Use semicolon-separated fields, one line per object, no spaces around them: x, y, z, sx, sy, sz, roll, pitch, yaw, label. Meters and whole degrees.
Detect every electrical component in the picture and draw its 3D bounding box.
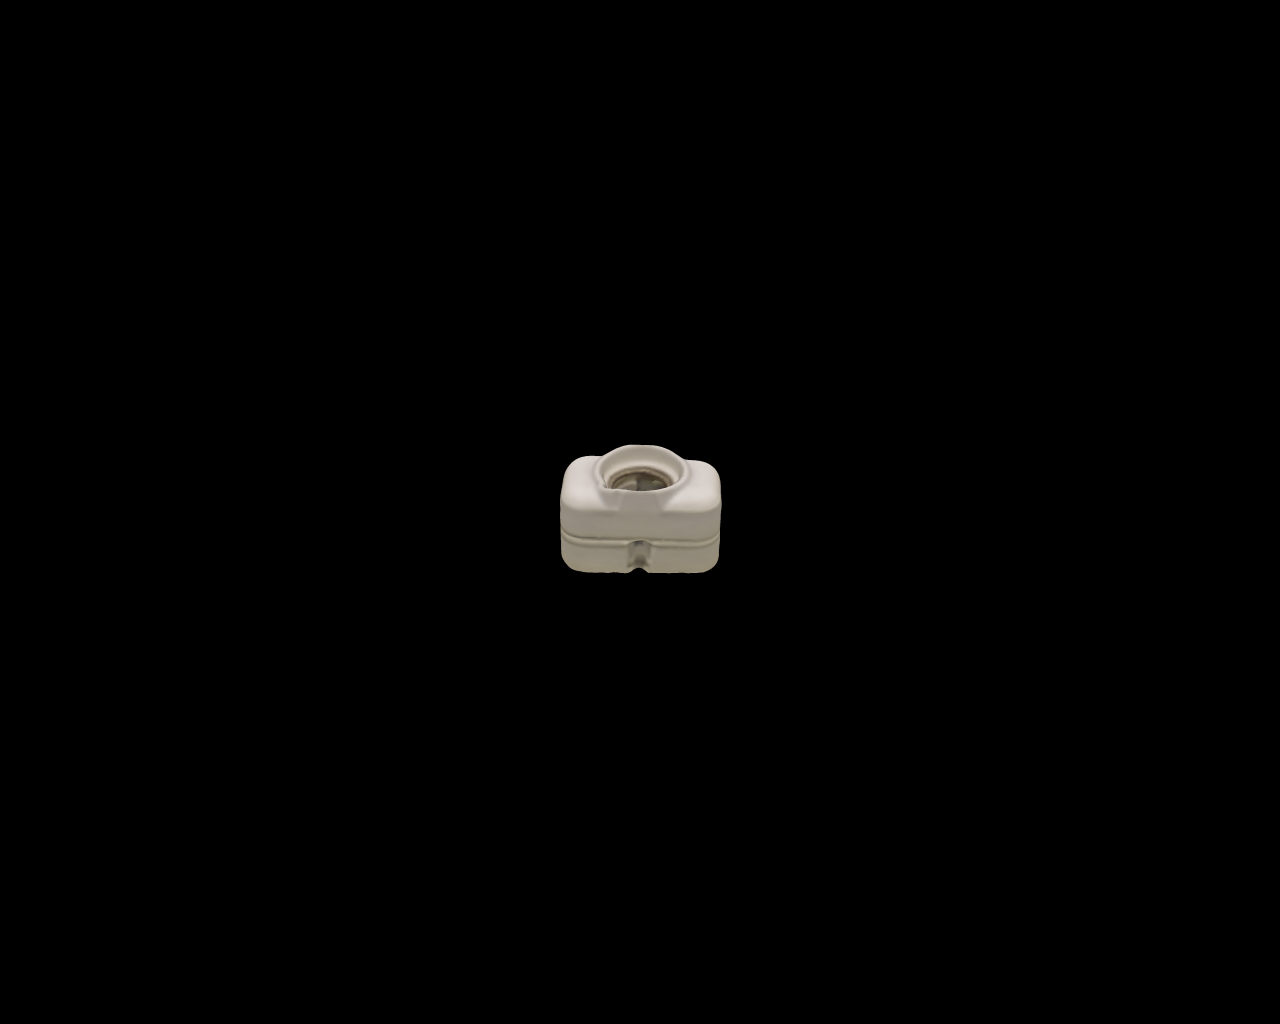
0.001;-0.003;0.650;0.095;0.059;0.054;2;36;2;electrical component
